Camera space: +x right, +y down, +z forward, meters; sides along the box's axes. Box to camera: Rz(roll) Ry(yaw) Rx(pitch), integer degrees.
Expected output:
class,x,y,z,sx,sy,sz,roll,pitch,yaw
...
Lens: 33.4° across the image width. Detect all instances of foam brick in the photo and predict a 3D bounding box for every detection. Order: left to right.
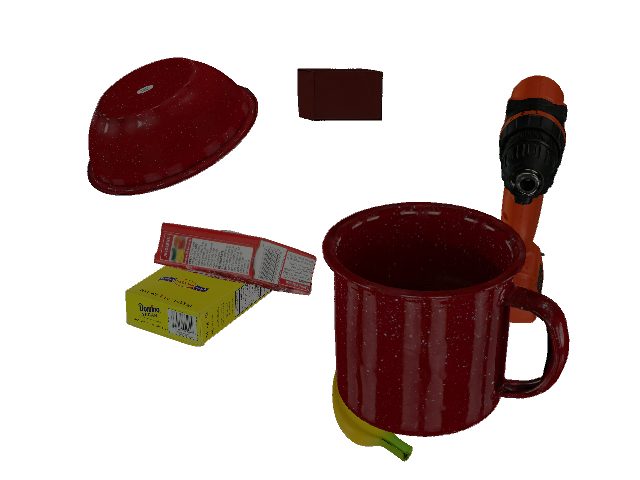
class,x,y,z,sx,sy,sz,roll,pitch,yaw
foam brick,0.020,-0.151,1.106,0.078,0.051,0.053,-3,13,-19

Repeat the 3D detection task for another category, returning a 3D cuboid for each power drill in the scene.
class,x,y,z,sx,sy,sz,roll,pitch,yaw
power drill,0.170,-0.027,0.898,0.057,0.188,0.184,10,31,11

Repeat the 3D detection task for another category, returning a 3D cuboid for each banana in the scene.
class,x,y,z,sx,sy,sz,roll,pitch,yaw
banana,0.048,0.107,0.860,0.069,0.037,0.197,20,33,0

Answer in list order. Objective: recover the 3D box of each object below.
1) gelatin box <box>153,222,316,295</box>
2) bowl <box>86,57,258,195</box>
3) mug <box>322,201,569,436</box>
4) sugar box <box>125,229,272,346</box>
class,x,y,z,sx,sy,sz,roll,pitch,yaw
gelatin box,-0.053,0.013,0.696,0.073,0.030,0.089,9,-5,24
bowl,-0.137,-0.108,0.909,0.162,0.055,0.162,-17,35,12
mug,0.058,0.040,0.499,0.117,0.081,0.093,12,30,24
sugar box,-0.114,0.045,1.116,0.093,0.048,0.176,15,31,24
